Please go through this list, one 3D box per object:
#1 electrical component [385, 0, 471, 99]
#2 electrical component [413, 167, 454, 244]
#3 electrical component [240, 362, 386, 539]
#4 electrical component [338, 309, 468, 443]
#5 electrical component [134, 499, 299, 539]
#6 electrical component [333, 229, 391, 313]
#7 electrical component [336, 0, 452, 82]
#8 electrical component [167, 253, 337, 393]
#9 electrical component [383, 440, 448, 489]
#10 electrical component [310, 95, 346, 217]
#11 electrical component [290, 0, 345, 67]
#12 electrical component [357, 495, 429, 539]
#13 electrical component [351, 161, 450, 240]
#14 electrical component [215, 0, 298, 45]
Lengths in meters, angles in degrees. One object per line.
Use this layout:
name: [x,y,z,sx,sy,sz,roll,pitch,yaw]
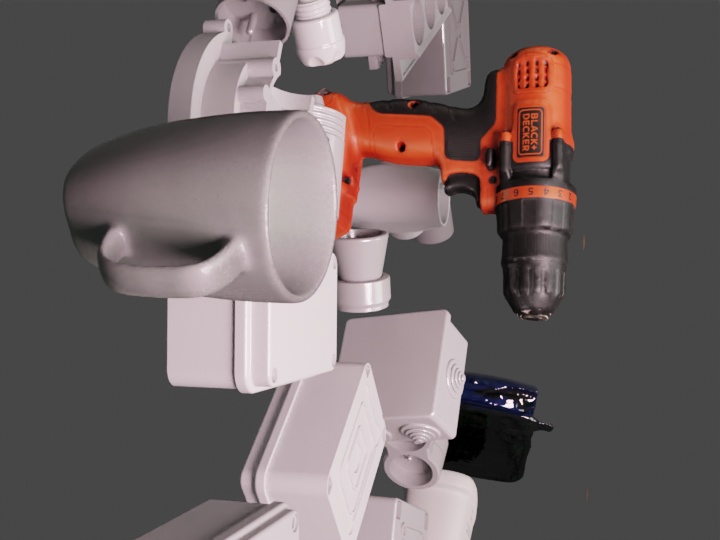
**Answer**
electrical component: [0.063,-0.214,0.973,0.109,0.056,0.108,-38,126,-68]
electrical component: [0.065,-0.061,1.010,0.040,0.040,0.078,-66,151,-51]
electrical component: [-0.028,0.120,0.696,0.113,0.057,0.078,-69,154,-47]
electrical component: [0.031,0.083,0.816,0.048,0.100,0.099,48,43,-47]
electrical component: [-0.075,0.182,0.550,0.109,0.056,0.108,-6,96,-72]
electrical component: [0.000,0.000,0.800,0.045,0.045,0.055,-36,125,-68]
electrical component: [0.028,-0.207,0.851,0.121,0.063,0.078,-61,147,-56]
electrical component: [-0.056,0.024,0.602,0.113,0.057,0.078,0,91,-72]
electrical component: [0.046,0.117,0.936,0.073,0.052,0.138,-68,153,-50]
electrical component: [-0.032,-0.074,0.698,0.043,0.043,0.081,37,56,-69]
electrical component: [-0.031,-0.168,0.715,0.035,0.035,0.061,-62,145,-55]
electrical component: [0.012,0.231,0.825,0.108,0.056,0.108,47,46,-65]
electrical component: [0.033,-0.049,0.848,0.079,0.077,0.044,56,38,-63]
electrical component: [-0.054,-0.173,0.626,0.043,0.043,0.081,64,32,-55]
